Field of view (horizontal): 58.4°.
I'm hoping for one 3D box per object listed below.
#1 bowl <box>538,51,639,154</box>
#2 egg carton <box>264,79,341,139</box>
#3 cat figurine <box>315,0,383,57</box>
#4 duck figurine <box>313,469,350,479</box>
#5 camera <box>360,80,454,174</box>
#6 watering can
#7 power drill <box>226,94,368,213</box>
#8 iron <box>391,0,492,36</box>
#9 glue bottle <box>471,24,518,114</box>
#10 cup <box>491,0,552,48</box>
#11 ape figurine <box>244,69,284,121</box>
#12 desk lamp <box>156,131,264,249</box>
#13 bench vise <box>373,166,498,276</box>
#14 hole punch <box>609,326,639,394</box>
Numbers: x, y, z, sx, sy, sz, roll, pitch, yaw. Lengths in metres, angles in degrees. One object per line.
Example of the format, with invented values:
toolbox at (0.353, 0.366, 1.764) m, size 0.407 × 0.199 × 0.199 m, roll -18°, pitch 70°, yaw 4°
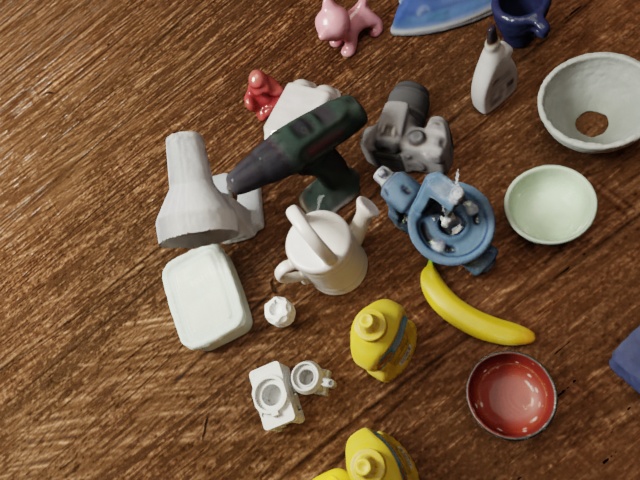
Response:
bowl at (0.413, -0.193, 0.859) m, size 0.167 × 0.075 × 0.167 m, roll -6°, pitch 67°, yaw 15°
egg carton at (-0.031, -0.212, 1.010) m, size 0.107 × 0.069 × 0.150 m, roll 20°, pitch 76°, yaw 24°
cat figurine at (0.043, -0.398, 1.034) m, size 0.128 × 0.118 × 0.067 m, roll -41°, pitch 63°, yaw -1°
duck figurine at (0.001, 0.355, 0.761) m, size 0.077 × 0.086 × 0.104 m, roll 35°, pitch 82°, yaw 26°
camera at (0.147, -0.190, 0.927) m, size 0.142 × 0.101 × 0.137 m, roll 11°, pitch 72°, yaw 21°
watering can at (0.007, 0.001, 0.841) m, size 0.100 × 0.194 × 0.173 m, roll 32°, pitch 81°, yaw 26°
power drill at (-0.016, -0.111, 0.886) m, size 0.229 × 0.209 × 0.075 m, roll -41°, pitch 63°, yaw -2°
iron at (0.231, -0.456, 0.985) m, size 0.258 × 0.142 × 0.118 m, roll -24°, pitch 64°, yaw 7°
glue bottle at (0.267, -0.269, 0.880) m, size 0.078 × 0.173 × 0.037 m, roll -39°, pitch 63°, yaw -1°
cup at (0.336, -0.355, 0.937) m, size 0.091 × 0.095 × 0.117 m, roll -31°, pitch 63°, yaw 4°
ape figurine at (-0.105, -0.274, 1.045) m, size 0.077 × 0.092 × 0.076 m, roll 1°, pitch 69°, yaw 18°
desk lamp at (-0.177, -0.064, 0.915) m, size 0.117 × 0.214 × 0.203 m, roll -13°, pitch 65°, yaw 13°
bench vise at (0.147, -0.042, 0.800) m, size 0.206 × 0.220 × 0.121 m, roll 20°, pitch 76°, yaw 24°
hole punch at (0.430, 0.152, 0.705) m, size 0.101 × 0.091 × 0.108 m, roll -44°, pitch 63°, yaw -3°
